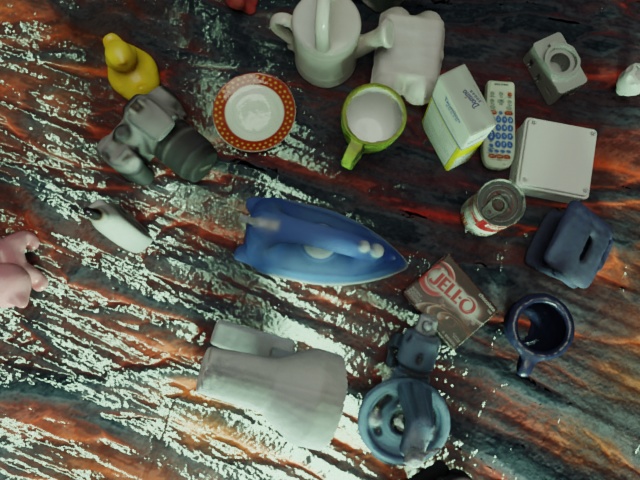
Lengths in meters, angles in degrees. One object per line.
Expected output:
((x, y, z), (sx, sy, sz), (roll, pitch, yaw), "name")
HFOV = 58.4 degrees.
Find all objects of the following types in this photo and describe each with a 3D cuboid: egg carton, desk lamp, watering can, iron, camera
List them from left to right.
((-0.232, -0.139, 0.846), (0.137, 0.101, 0.143), (39, 84, 5), "camera")
((-0.070, 0.182, 0.746), (0.203, 0.213, 0.118), (16, 82, 2), "desk lamp")
((0.007, 0.003, 0.808), (0.258, 0.141, 0.119), (11, 82, 1), "iron")
((0.017, -0.306, 0.824), (0.173, 0.194, 0.101), (-12, 82, -2), "watering can")
((0.136, -0.284, 0.884), (0.107, 0.069, 0.150), (7, 82, 1), "egg carton")

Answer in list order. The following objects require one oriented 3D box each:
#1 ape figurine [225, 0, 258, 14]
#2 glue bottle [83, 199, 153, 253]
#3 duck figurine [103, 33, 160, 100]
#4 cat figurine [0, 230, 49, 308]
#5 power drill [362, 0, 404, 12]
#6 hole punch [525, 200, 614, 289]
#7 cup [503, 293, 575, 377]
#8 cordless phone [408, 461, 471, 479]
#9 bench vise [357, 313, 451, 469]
((-0.124, -0.408, 0.888), (0.078, 0.092, 0.076), (-43, 84, -6), "ape figurine")
((-0.289, -0.026, 0.794), (0.037, 0.173, 0.078), (-43, 84, -5), "glue bottle")
((-0.293, -0.266, 0.871), (0.077, 0.086, 0.104), (-32, 83, -4), "duck figurine")
((-0.444, 0.044, 0.811), (0.067, 0.118, 0.128), (-20, 83, -3), "cat figurine")
((0.083, -0.437, 0.835), (0.229, 0.208, 0.076), (40, 84, 5), "power drill")
((0.373, 0.007, 0.835), (0.101, 0.091, 0.109), (27, 83, 4), "hole punch")
((0.295, 0.136, 0.815), (0.091, 0.095, 0.118), (20, 83, 3), "cup")
((0.150, 0.369, 0.736), (0.147, 0.185, 0.094), (-33, 83, -4), "cordless phone")
((0.108, 0.200, 0.742), (0.121, 0.220, 0.207), (-2, 82, 0), "bench vise")
